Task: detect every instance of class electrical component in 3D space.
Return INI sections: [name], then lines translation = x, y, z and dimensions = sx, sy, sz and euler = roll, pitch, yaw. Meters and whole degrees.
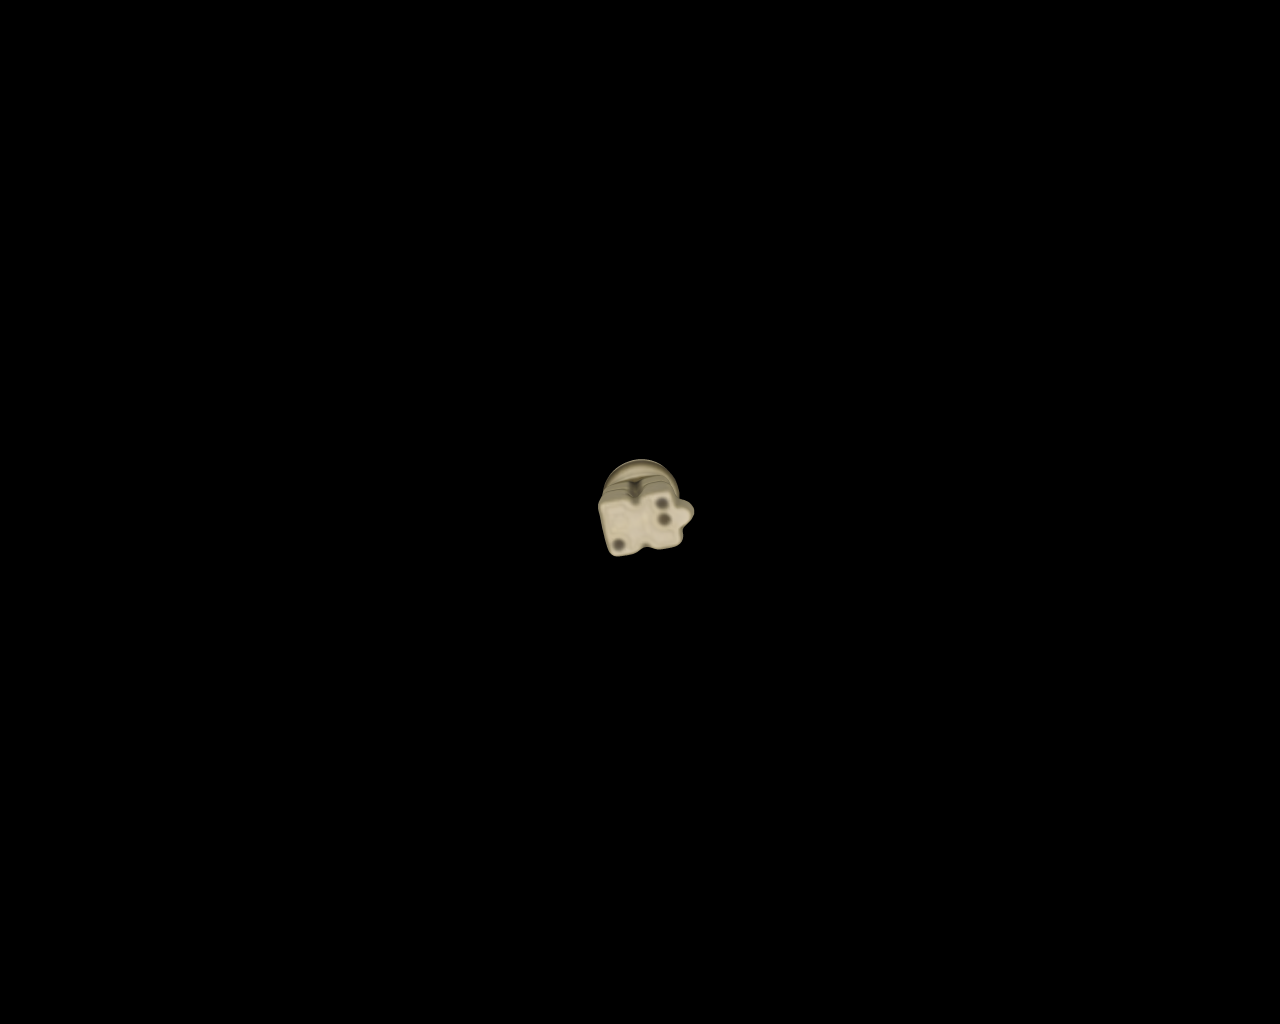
[electrical component]
translation = 0.001, -0.003, 0.650
dimensions = 0.066, 0.048, 0.055
euler = -10, 20, 3
